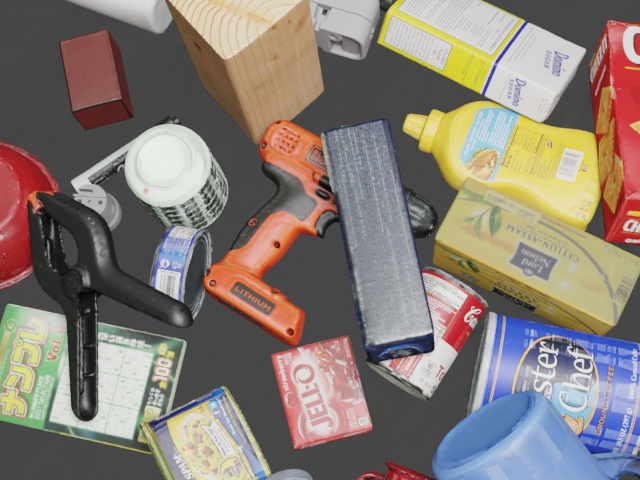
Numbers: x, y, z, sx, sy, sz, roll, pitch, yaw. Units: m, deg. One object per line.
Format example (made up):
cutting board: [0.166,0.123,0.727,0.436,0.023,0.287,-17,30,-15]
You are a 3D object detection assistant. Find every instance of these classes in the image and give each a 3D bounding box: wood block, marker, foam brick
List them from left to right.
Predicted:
foam brick: [-0.220,-0.157,1.048,0.051,0.053,0.078,-14,75,1]
marker: [-0.188,-0.084,1.044,0.121,0.020,0.020,-35,76,-5]
wood block: [-0.063,-0.176,0.961,0.090,0.206,0.091,-41,77,-6]

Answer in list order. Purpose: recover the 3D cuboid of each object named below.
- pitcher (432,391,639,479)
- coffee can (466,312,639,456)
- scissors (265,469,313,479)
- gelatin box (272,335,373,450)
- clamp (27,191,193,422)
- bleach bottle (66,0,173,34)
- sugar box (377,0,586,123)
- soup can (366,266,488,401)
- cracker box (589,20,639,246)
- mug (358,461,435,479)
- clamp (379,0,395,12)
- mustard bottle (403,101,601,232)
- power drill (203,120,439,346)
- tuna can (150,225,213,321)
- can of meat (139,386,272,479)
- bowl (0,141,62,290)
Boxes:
pitcher: [0.204,0.236,0.839,0.145,0.149,0.243,-31,97,33]
coffee can: [0.204,0.126,0.916,0.140,0.103,0.103,11,77,7]
scissors: [-0.078,0.252,0.924,0.201,0.096,0.016,-15,32,-1]
gelatin box: [0.002,0.139,0.966,0.073,0.030,0.089,-14,75,1]
clamp: [-0.200,0.036,0.956,0.165,0.036,0.210,-35,71,29]
bleach bottle: [-0.255,-0.297,1.083,0.251,0.068,0.102,23,78,12]
sugar box: [0.153,-0.183,1.011,0.176,0.048,0.093,31,47,10]
soup can: [0.095,0.083,0.954,0.068,0.068,0.102,32,80,11]
cracker box: [0.330,-0.092,0.936,0.164,0.072,0.213,7,55,0]
mug: [0.074,0.240,0.910,0.117,0.093,0.081,18,82,31]
clamp: [0.057,-0.321,1.075,0.120,0.039,0.171,-40,76,-8]
mustard bottle: [0.169,-0.078,0.993,0.192,0.058,0.096,21,68,9]
power drill: [-0.007,0.001,0.989,0.184,0.057,0.187,29,77,10]
tuna can: [-0.127,0.030,0.975,0.034,0.086,0.086,10,77,8]
can of meat: [-0.100,0.190,0.941,0.083,0.057,0.102,-25,77,-14]
bowl: [-0.326,-0.033,1.005,0.162,0.055,0.162,2,69,-7]
